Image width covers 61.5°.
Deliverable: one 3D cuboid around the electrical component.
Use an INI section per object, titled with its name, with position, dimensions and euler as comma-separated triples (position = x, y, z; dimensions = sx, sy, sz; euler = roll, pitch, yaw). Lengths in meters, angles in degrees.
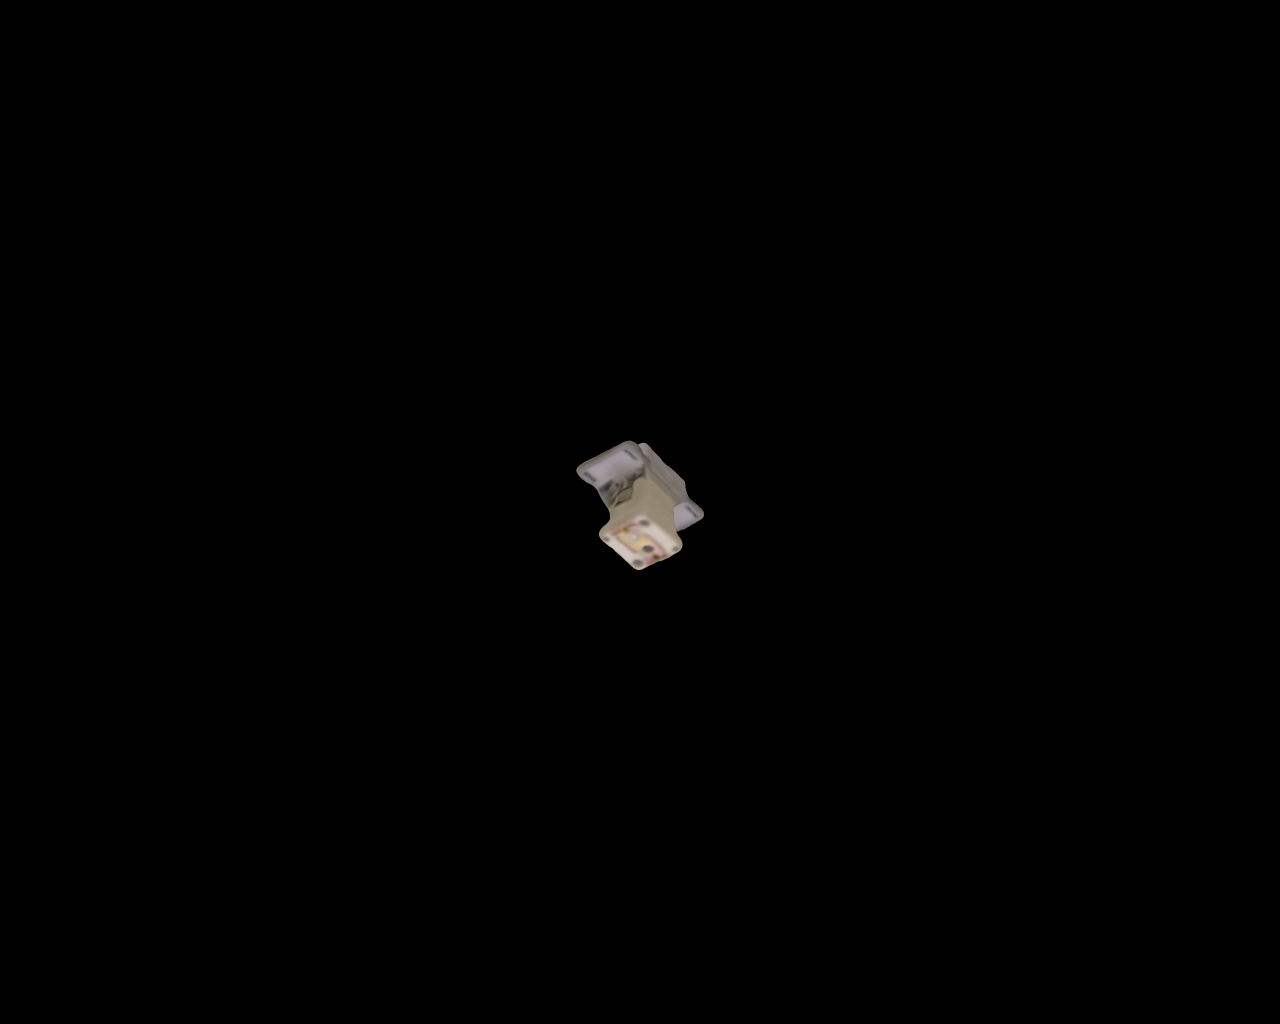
[electrical component]
position = 0.001, -0.003, 0.650
dimensions = 0.042, 0.064, 0.081
euler = -27, -49, 26
